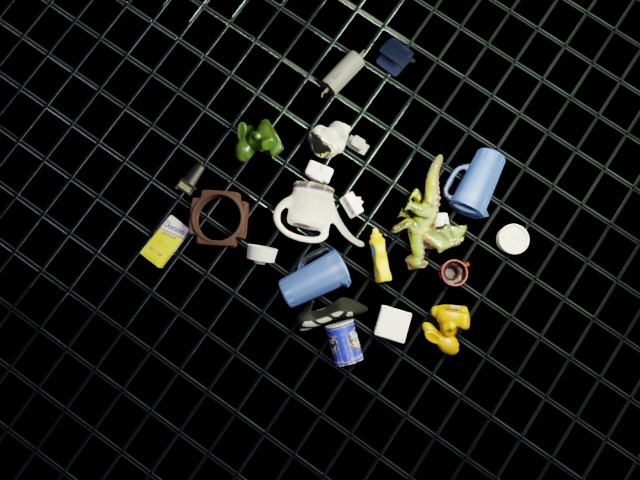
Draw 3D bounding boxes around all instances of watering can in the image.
[{"bbox_3d":[0.006,-0.094,1.865,0.347,0.103,0.226,11,80,-14],"label":"watering can"}]

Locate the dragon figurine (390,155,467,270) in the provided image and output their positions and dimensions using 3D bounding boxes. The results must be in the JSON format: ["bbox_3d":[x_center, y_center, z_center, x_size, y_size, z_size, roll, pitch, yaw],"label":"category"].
[{"bbox_3d":[0.405,-0.073,1.827,0.243,0.123,0.406,34,103,6],"label":"dragon figurine"}]

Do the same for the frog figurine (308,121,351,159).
[{"bbox_3d":[0.036,-0.380,1.912,0.138,0.120,0.163,30,48,11],"label":"frog figurine"}]
